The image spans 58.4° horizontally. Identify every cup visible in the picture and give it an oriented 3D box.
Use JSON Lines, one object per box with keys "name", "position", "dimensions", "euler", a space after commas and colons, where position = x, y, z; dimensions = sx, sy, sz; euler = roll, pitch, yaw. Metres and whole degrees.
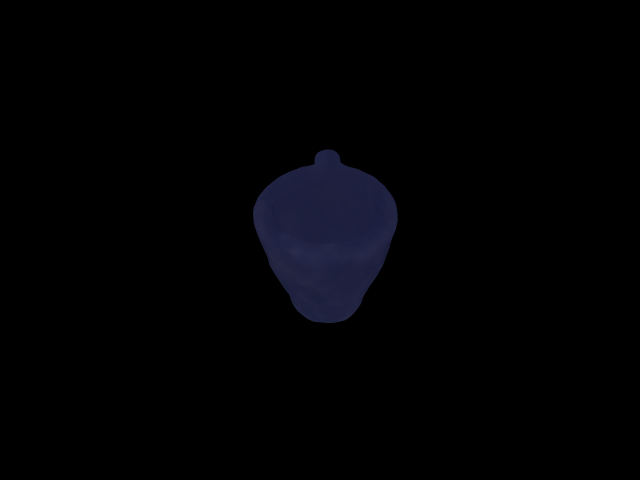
{"name": "cup", "position": [0.004, 0.001, 0.400], "dimensions": [0.091, 0.095, 0.117], "euler": [0, 43, 0]}
